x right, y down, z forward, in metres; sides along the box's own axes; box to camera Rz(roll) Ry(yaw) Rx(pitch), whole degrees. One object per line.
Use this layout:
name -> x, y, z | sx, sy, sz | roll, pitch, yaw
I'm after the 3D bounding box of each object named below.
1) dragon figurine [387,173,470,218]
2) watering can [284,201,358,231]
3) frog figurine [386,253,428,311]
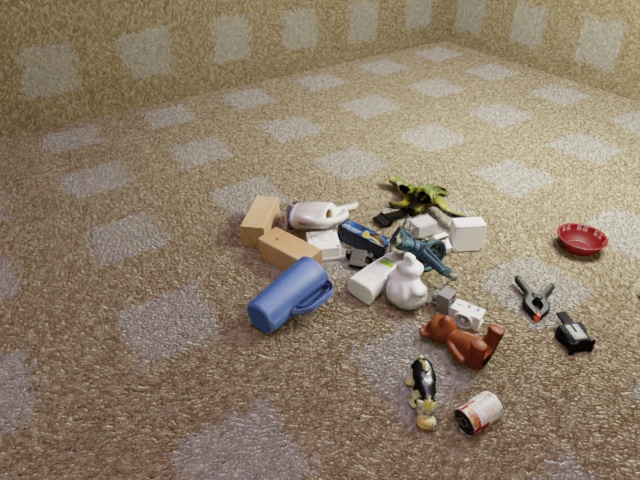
dragon figurine -> 0.426, -0.177, 2.010 | 0.413, 0.119, 0.246 | 24, 35, 29
watering can -> 0.006, -0.095, 1.896 | 0.224, 0.103, 0.351 | 2, 14, 21
frog figurine -> 0.261, 0.126, 1.533 | 0.123, 0.156, 0.139 | -21, 40, -23
